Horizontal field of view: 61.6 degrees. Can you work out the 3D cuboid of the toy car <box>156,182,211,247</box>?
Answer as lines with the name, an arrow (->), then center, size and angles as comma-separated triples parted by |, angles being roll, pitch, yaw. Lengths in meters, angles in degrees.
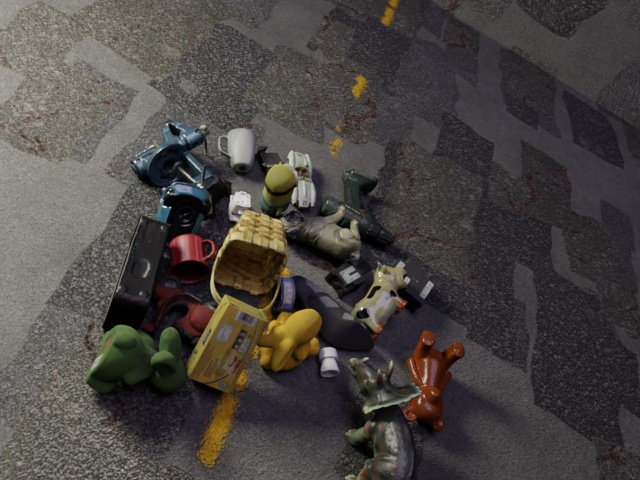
toy car -> -0.327, -0.063, 1.257 | 0.109, 0.161, 0.103 | 14, 15, -27

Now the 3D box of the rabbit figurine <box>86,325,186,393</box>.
rabbit figurine -> -0.325, 0.226, 1.025 | 0.170, 0.159, 0.121 | 32, 34, -25

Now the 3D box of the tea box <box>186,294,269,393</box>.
tea box -> -0.187, 0.208, 1.081 | 0.098, 0.169, 0.068 | 30, 3, -19

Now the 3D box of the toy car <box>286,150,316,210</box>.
toy car -> -0.055, -0.171, 1.534 | 0.073, 0.056, 0.202 | 10, 51, -23

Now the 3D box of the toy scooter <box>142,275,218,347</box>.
toy scooter -> -0.291, 0.165, 1.127 | 0.184, 0.075, 0.135 | 34, 46, 2

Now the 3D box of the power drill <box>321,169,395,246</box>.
power drill -> 0.120, -0.097, 1.569 | 0.232, 0.086, 0.207 | 21, 55, -11

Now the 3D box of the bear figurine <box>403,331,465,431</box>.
bear figurine -> 0.264, 0.337, 1.274 | 0.120, 0.131, 0.196 | 22, 41, -3

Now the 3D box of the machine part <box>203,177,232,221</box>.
machine part -> -0.268, -0.108, 1.361 | 0.039, 0.084, 0.139 | 7, 34, 17

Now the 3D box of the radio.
radio -> -0.377, 0.068, 1.113 | 0.073, 0.131, 0.230 | 18, 49, -20

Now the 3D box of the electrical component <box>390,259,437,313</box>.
electrical component -> 0.241, 0.117, 1.477 | 0.134, 0.058, 0.115 | 42, 44, 6

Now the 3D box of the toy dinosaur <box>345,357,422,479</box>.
toy dinosaur -> 0.139, 0.435, 1.079 | 0.131, 0.192, 0.405 | 11, 50, -20

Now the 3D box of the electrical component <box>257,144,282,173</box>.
electrical component -> -0.143, -0.225, 1.534 | 0.078, 0.045, 0.102 | -2, 57, -29

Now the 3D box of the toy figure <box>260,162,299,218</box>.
toy figure -> -0.110, -0.119, 1.378 | 0.082, 0.180, 0.089 | 36, 49, 3

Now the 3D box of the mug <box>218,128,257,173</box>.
mug -> -0.226, -0.245, 1.480 | 0.109, 0.081, 0.107 | 9, 61, -30

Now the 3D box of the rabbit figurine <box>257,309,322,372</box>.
rabbit figurine -> -0.066, 0.205, 1.155 | 0.162, 0.173, 0.122 | -21, 72, -43

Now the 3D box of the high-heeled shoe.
high-heeled shoe -> 0.025, 0.178, 1.320 | 0.248, 0.086, 0.145 | 37, 12, -23

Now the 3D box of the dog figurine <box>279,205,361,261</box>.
dog figurine -> -0.004, -0.003, 1.400 | 0.190, 0.121, 0.172 | -11, 40, -28

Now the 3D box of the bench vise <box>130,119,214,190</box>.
bench vise -> -0.337, -0.196, 1.337 | 0.223, 0.128, 0.241 | -29, 55, -33

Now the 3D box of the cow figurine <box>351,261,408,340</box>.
cow figurine -> 0.155, 0.143, 1.368 | 0.127, 0.085, 0.195 | 41, 66, 9

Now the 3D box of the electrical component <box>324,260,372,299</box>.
electrical component -> 0.079, 0.095, 1.409 | 0.119, 0.047, 0.075 | -29, 73, -42
